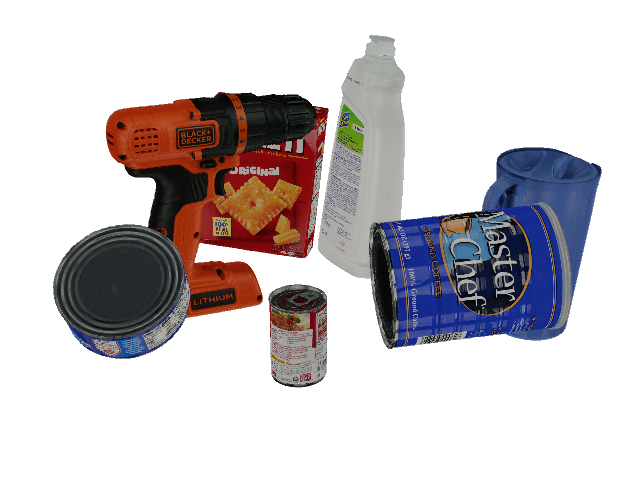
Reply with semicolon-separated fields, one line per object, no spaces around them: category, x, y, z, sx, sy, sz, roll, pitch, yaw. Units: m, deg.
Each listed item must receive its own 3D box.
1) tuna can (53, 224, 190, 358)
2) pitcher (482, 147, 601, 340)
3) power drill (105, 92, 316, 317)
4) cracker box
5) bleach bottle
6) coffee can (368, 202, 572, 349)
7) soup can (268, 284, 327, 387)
tuna can;-0.129;0.034;0.703;0.086;0.086;0.034;0;-32;4
pitcher;0.279;0.008;1.413;0.149;0.243;0.145;5;24;5
power drill;-0.089;-0.033;0.919;0.184;0.188;0.057;-9;21;-23
cracker box;-0.084;-0.091;1.524;0.164;0.214;0.072;9;21;7
bleach bottle;0.054;-0.093;1.156;0.067;0.251;0.103;-6;24;-33
coffee can;0.117;0.028;0.856;0.140;0.103;0.103;-7;1;-5
soup can;-0.026;0.112;1.250;0.068;0.102;0.068;0;25;0
